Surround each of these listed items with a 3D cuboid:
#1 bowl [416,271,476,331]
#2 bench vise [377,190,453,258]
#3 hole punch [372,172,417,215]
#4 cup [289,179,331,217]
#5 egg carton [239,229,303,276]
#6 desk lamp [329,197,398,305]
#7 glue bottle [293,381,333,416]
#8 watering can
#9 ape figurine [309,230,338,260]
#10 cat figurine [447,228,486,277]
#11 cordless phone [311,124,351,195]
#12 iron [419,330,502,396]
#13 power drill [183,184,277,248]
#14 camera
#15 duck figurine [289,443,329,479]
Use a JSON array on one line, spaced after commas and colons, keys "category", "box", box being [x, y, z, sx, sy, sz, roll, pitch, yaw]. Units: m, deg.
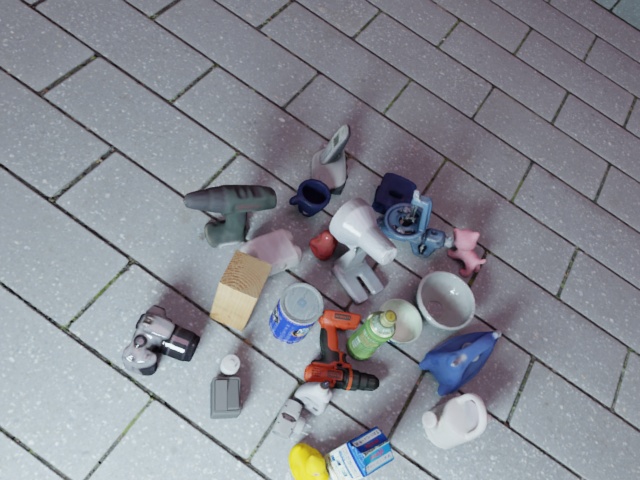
[{"category": "bowl", "box": [0.323, 0.171, 1.522, 0.168, 0.074, 0.167, 8, 60, -14]}, {"category": "bench vise", "box": [0.273, -0.055, 1.546, 0.208, 0.219, 0.121, 9, 59, -13]}, {"category": "hole punch", "box": [0.214, -0.124, 1.643, 0.109, 0.091, 0.101, 22, 57, -5]}, {"category": "cup", "box": [-0.036, -0.100, 1.546, 0.118, 0.095, 0.091, -19, 69, -26]}, {"category": "egg carton", "box": [-0.123, 0.036, 1.457, 0.151, 0.069, 0.107, -23, 71, -27]}, {"category": "desk lamp", "box": [0.107, 0.024, 1.452, 0.118, 0.213, 0.203, -28, 73, -29]}, {"category": "glue bottle", "box": [-0.005, 0.339, 1.263, 0.078, 0.173, 0.037, 34, 57, 3]}, {"category": "watering can", "box": [0.317, 0.415, 1.313, 0.173, 0.194, 0.101, -19, 69, -26]}, {"category": "ape figurine", "box": [0.014, 0.005, 1.505, 0.078, 0.092, 0.076, 10, 59, -12]}, {"category": "cat figurine", "box": [0.417, 0.024, 1.610, 0.067, 0.117, 0.127, -25, 72, -28]}, {"category": "cordless phone", "box": [0.041, -0.221, 1.585, 0.094, 0.185, 0.147, 3, 61, -16]}, {"category": "iron", "box": [0.381, 0.279, 1.440, 0.259, 0.141, 0.118, -27, 72, -28]}, {"category": "power drill", "box": [-0.225, -0.064, 1.397, 0.230, 0.208, 0.075, -13, 66, -24]}, {"category": "camera", "box": [-0.343, 0.228, 1.259, 0.137, 0.100, 0.143, 23, 57, -4]}, {"category": "duck figurine", "box": [-0.019, 0.482, 1.230, 0.078, 0.086, 0.104, -31, 74, -29]}]
